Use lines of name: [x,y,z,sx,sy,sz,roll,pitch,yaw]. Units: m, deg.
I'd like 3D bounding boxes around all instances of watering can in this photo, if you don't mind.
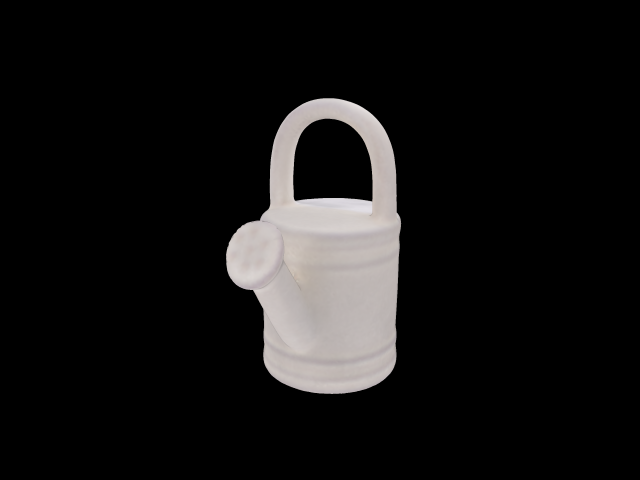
watering can: [0.006,0.002,0.399,0.100,0.194,0.173,3,18,9]
